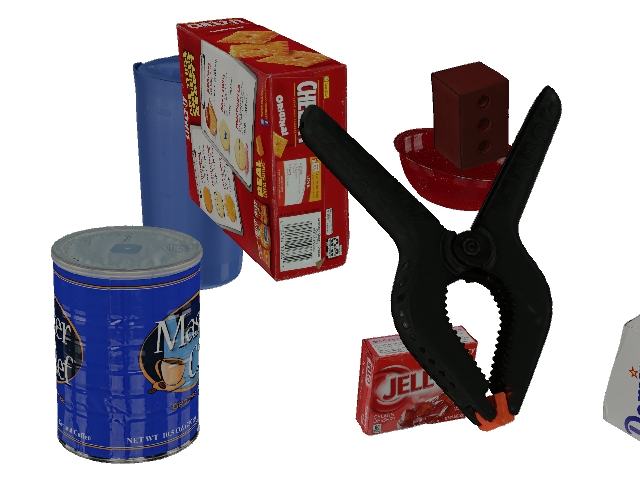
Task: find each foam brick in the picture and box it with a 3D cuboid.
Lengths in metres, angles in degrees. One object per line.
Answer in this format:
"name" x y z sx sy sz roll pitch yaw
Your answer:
"foam brick" 0.135 -0.113 0.961 0.053 0.078 0.051 -18 34 -16

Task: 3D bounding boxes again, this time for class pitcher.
"pitcher" -0.127 -0.071 1.146 0.145 0.243 0.149 0 22 -9

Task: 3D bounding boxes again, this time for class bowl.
"bowl" 0.159 -0.077 1.227 0.162 0.055 0.162 8 25 -4

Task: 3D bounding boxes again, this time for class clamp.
"clamp" 0.072 0.005 0.622 0.164 0.210 0.036 0 -17 -9

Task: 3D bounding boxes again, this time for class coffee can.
"coffee can" -0.136 0.070 0.753 0.103 0.140 0.103 2 17 -1

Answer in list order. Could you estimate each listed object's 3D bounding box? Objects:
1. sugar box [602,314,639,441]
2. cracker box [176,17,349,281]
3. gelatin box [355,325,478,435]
"sugar box" 0.297 0.131 0.783 0.176 0.093 0.048 28 36 36
"cracker box" -0.050 -0.084 0.879 0.072 0.164 0.214 -11 24 -22
"gelatin box" 0.074 0.109 0.830 0.089 0.073 0.030 -6 29 -20
